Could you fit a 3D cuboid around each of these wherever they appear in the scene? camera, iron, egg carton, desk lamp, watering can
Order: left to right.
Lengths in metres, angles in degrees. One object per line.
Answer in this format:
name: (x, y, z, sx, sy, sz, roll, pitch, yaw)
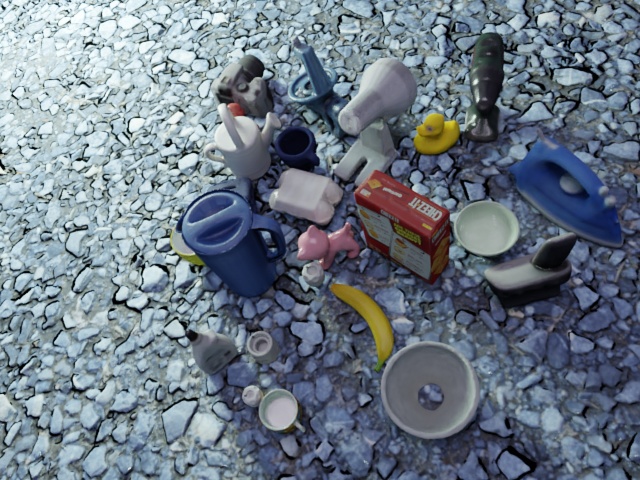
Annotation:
watering can: (-0.173, -0.227, 1.260, 0.173, 0.194, 0.100, -40, 62, -10)
camera: (-0.179, -0.388, 1.398, 0.142, 0.101, 0.137, 19, 68, 20)
egg carton: (-0.030, -0.093, 1.233, 0.150, 0.069, 0.107, 16, 67, 19)
desk lamp: (0.111, -0.244, 1.201, 0.117, 0.214, 0.203, 29, 72, 23)
iron: (0.490, -0.104, 1.095, 0.119, 0.142, 0.257, -37, 62, -8)

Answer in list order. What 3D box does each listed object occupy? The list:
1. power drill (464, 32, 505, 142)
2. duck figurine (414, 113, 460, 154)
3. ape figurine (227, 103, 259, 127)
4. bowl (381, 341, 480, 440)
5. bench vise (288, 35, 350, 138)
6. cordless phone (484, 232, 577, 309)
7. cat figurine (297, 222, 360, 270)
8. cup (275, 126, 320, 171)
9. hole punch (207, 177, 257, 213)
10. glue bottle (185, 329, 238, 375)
power drill: (0.343, -0.303, 1.189, 0.075, 0.209, 0.229, 4, 64, 14)
duck figurine: (0.253, -0.241, 1.245, 0.104, 0.086, 0.077, -20, 61, 1)
ape figurine: (-0.194, -0.286, 1.353, 0.076, 0.092, 0.077, -32, 61, -6)
bowl: (0.191, 0.267, 1.000, 0.167, 0.075, 0.167, -5, 62, 9)
bench vise: (0.011, -0.348, 1.271, 0.206, 0.220, 0.121, 24, 70, 22)
cordless phone: (0.375, 0.040, 1.018, 0.147, 0.185, 0.094, -20, 61, 1)
cat figurine: (0.011, 0.004, 1.148, 0.128, 0.118, 0.067, -26, 61, -3)
cup: (-0.037, -0.183, 1.267, 0.117, 0.095, 0.092, 38, 76, 26)
hole punch: (-0.199, -0.093, 1.254, 0.108, 0.091, 0.101, -14, 61, 4)
glue bottle: (-0.210, 0.197, 1.060, 0.078, 0.173, 0.037, -38, 62, -9)
